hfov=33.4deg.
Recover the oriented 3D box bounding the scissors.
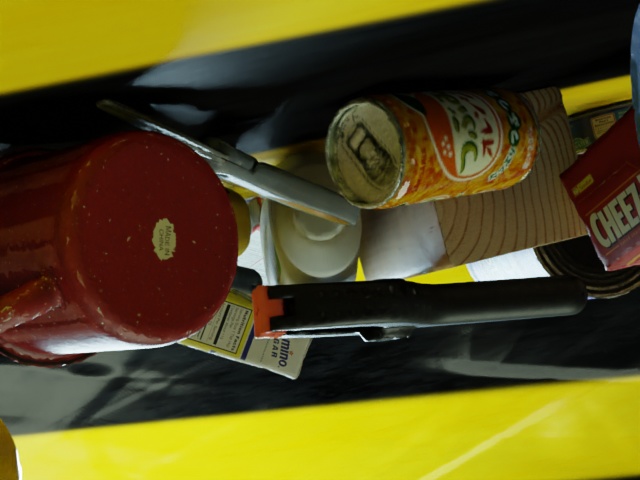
[{"bbox_3d":[-0.055,-0.040,0.492,0.096,0.016,0.201,18,178,39],"label":"scissors"}]

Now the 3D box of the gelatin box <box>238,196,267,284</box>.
[{"bbox_3d":[-0.048,0.003,0.882,0.073,0.030,0.089,17,144,-36],"label":"gelatin box"}]

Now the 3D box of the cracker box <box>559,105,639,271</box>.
[{"bbox_3d":[0.262,-0.060,0.560,0.213,0.072,0.164,-11,158,-26],"label":"cracker box"}]

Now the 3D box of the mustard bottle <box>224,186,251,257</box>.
[{"bbox_3d":[-0.092,-0.007,0.602,0.096,0.058,0.191,-5,179,17],"label":"mustard bottle"}]

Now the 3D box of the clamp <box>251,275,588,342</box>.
[{"bbox_3d":[0.037,0.044,0.658,0.209,0.036,0.165,1,169,-36],"label":"clamp"}]

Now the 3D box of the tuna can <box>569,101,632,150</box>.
[{"bbox_3d":[0.217,-0.079,0.801,0.086,0.034,0.086,-13,177,-1],"label":"tuna can"}]

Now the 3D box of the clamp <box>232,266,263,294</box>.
[{"bbox_3d":[-0.141,0.015,0.804,0.171,0.039,0.120,15,172,-40],"label":"clamp"}]

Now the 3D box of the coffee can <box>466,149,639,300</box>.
[{"bbox_3d":[0.174,-0.004,0.782,0.102,0.103,0.140,-12,176,-11],"label":"coffee can"}]

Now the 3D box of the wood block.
[{"bbox_3d":[0.085,-0.027,0.698,0.090,0.090,0.206,-12,176,-11],"label":"wood block"}]

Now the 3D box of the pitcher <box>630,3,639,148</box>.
[{"bbox_3d":[0.240,-0.068,0.375,0.243,0.145,0.149,-9,165,3],"label":"pitcher"}]

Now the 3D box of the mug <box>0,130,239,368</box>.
[{"bbox_3d":[-0.094,0.007,0.412,0.082,0.093,0.117,-9,-164,46],"label":"mug"}]

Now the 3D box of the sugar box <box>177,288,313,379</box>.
[{"bbox_3d":[-0.100,0.040,0.708,0.176,0.048,0.093,18,-179,-25],"label":"sugar box"}]

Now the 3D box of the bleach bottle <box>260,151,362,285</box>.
[{"bbox_3d":[-0.005,0.001,0.703,0.068,0.102,0.251,-11,177,-4],"label":"bleach bottle"}]
